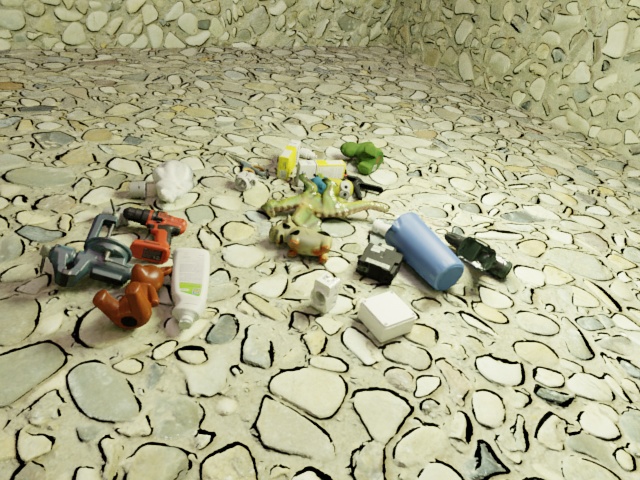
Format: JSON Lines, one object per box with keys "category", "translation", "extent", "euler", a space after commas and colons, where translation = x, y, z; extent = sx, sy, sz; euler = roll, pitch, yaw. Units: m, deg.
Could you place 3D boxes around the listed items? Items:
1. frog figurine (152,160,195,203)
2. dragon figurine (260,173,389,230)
{"category": "frog figurine", "translation": [-0.486, -0.192, 1.677], "extent": [0.137, 0.121, 0.162], "euler": [30, 22, -4]}
{"category": "dragon figurine", "translation": [0.005, -0.085, 1.686], "extent": [0.411, 0.119, 0.248], "euler": [15, 50, 11]}
